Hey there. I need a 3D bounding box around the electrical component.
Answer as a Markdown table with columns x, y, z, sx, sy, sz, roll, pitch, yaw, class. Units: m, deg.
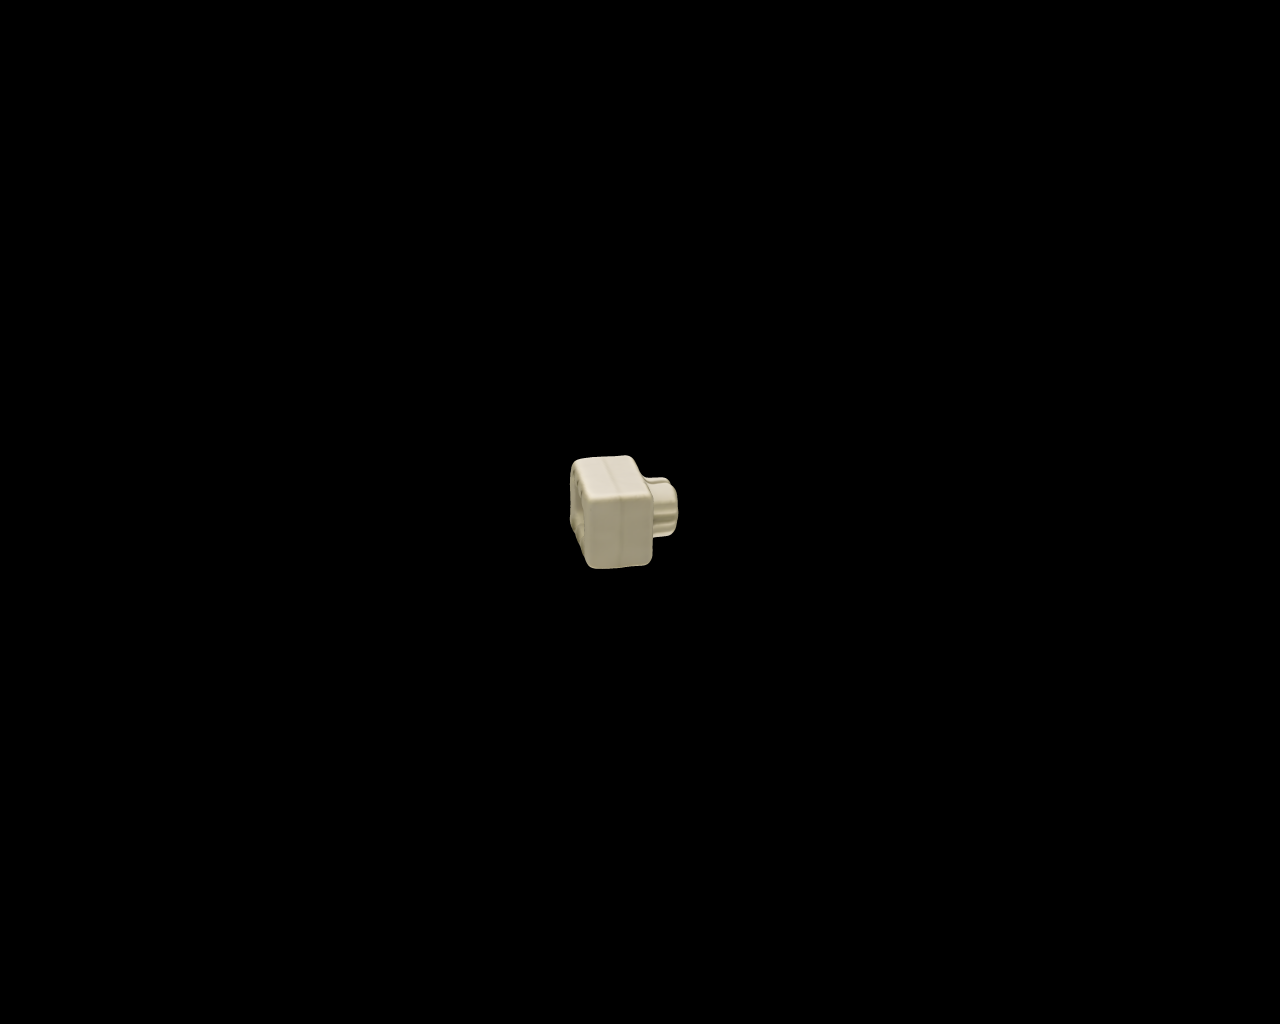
| x | y | z | sx | sy | sz | roll | pitch | yaw | class |
| --- | --- | --- | --- | --- | --- | --- | --- | --- | --- |
| 0.001 | -0.003 | 0.650 | 0.077 | 0.047 | 0.066 | -5 | 25 | -10 | electrical component |
